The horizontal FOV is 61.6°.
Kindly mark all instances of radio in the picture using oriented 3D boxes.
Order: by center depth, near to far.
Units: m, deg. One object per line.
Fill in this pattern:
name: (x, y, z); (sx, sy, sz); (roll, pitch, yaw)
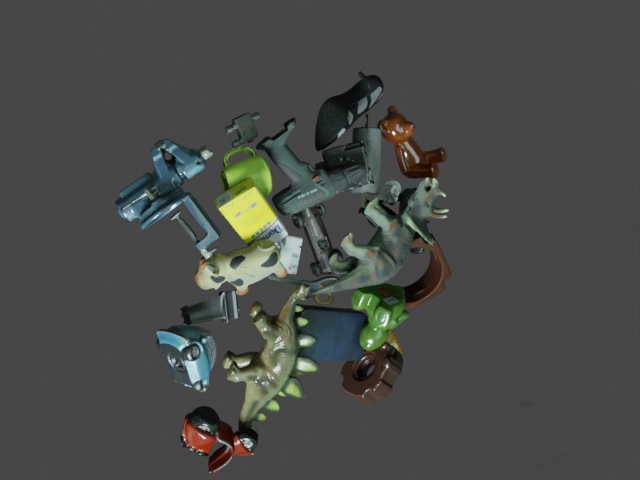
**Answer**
radio: (0.014, 0.236, 1.371); (0.229, 0.073, 0.131); (10, 89, -37)

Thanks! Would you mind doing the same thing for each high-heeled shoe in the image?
high-heeled shoe: (0.075, -0.319, 1.372); (0.248, 0.086, 0.145); (-56, 156, 4)

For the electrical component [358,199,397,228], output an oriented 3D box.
electrical component: (0.169, -0.057, 1.445); (0.119, 0.075, 0.048); (38, 74, -28)

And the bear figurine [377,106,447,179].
bear figurine: (0.245, -0.265, 1.448); (0.120, 0.132, 0.195); (-54, 129, -41)

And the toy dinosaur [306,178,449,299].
toy dinosaur: (0.153, 0.024, 1.311); (0.192, 0.131, 0.404); (35, 85, 6)

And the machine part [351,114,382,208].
machine part: (0.120, -0.203, 1.391); (0.079, 0.079, 0.243); (-2, 97, -35)

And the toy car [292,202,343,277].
toy car: (-0.003, -0.004, 1.345); (0.089, 0.053, 0.202); (-29, 112, -26)

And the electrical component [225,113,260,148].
electrical component: (-0.169, -0.251, 1.217); (0.094, 0.021, 0.063); (-35, 114, -28)

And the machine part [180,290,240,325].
machine part: (-0.243, 0.156, 1.202); (0.139, 0.039, 0.084); (-7, 104, -36)

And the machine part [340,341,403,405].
machine part: (0.131, 0.340, 1.408); (0.056, 0.179, 0.179); (39, 73, -28)

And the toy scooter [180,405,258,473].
toy scooter: (-0.242, 0.460, 1.212); (0.184, 0.075, 0.135); (32, 104, -20)

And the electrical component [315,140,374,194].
electrical component: (0.058, -0.177, 1.328); (0.134, 0.058, 0.114); (-16, 98, 5)

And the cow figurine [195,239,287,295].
cow figurine: (-0.181, 0.056, 1.182); (0.195, 0.086, 0.127); (-21, 137, -6)

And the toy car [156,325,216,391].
toy car: (-0.272, 0.240, 1.154); (0.103, 0.109, 0.161); (-42, 127, -43)

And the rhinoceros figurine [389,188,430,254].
rhinoceros figurine: (0.256, -0.051, 1.515); (0.112, 0.073, 0.190); (-22, 106, -42)

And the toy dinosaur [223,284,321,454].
toy dinosaur: (-0.116, 0.298, 1.225); (0.198, 0.105, 0.471); (22, 109, -17)

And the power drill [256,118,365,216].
power drill: (-0.034, -0.179, 1.255); (0.232, 0.086, 0.207); (-34, 114, 1)

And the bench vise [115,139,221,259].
bench vise: (-0.277, -0.076, 1.089); (0.224, 0.129, 0.240); (-39, 98, -17)

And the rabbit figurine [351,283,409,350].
rabbit figurine: (0.147, 0.195, 1.364); (0.159, 0.121, 0.170); (-23, 135, -48)

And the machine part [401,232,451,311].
machine part: (0.236, 0.078, 1.455); (0.201, 0.087, 0.200); (-29, 119, 3)
